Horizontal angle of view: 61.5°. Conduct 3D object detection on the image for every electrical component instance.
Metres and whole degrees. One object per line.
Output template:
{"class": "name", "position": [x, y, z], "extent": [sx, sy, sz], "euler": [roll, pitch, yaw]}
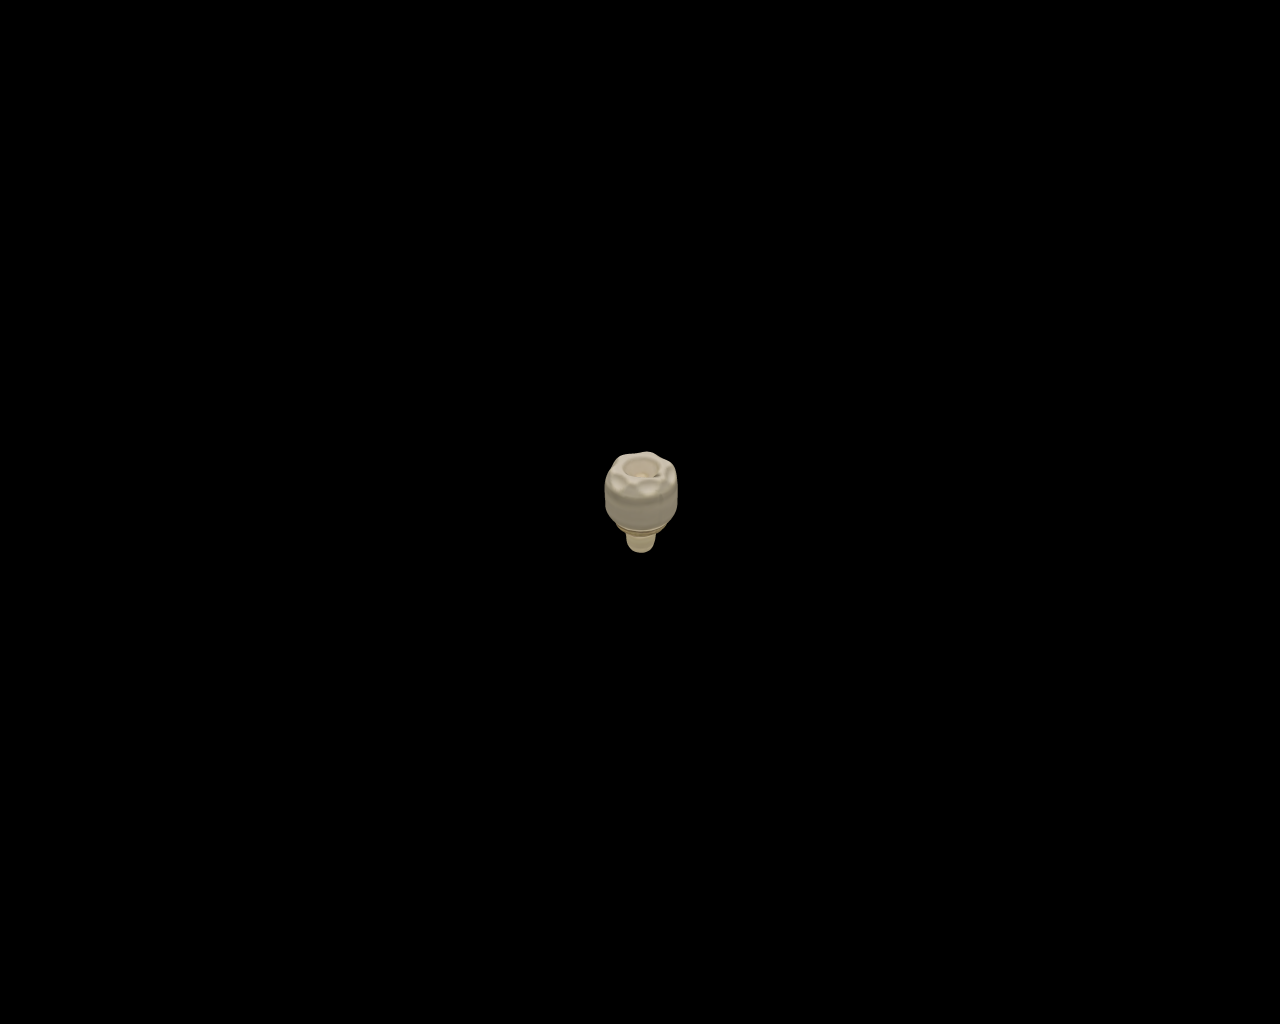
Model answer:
{"class": "electrical component", "position": [0.001, -0.003, 0.650], "extent": [0.043, 0.062, 0.043], "euler": [0, 34, 0]}
